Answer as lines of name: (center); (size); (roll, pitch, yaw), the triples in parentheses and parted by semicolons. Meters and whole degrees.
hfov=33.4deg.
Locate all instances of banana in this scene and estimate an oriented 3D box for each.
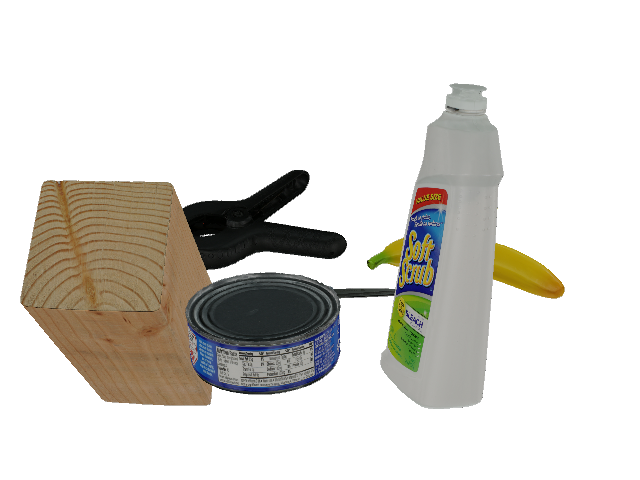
banana: (0.150, 0.024, 1.093); (0.198, 0.037, 0.069); (7, 43, 12)

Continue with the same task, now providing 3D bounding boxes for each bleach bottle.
bleach bottle: (0.100, 0.001, 0.848); (0.068, 0.251, 0.103); (-2, 18, -19)

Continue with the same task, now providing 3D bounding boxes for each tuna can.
tuna can: (-0.031, 0.051, 0.594); (0.086, 0.034, 0.086); (-2, 23, 1)

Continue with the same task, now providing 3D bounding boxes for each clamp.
clamp: (-0.070, -0.018, 0.966); (0.171, 0.039, 0.120); (-5, 34, -8)

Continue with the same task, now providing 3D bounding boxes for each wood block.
wood block: (-0.133, 0.045, 0.762); (0.090, 0.091, 0.206); (2, -25, 5)

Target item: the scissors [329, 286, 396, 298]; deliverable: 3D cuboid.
scissors: (-0.002, 0.068, 1.190); (0.201, 0.016, 0.096); (6, 24, -2)
